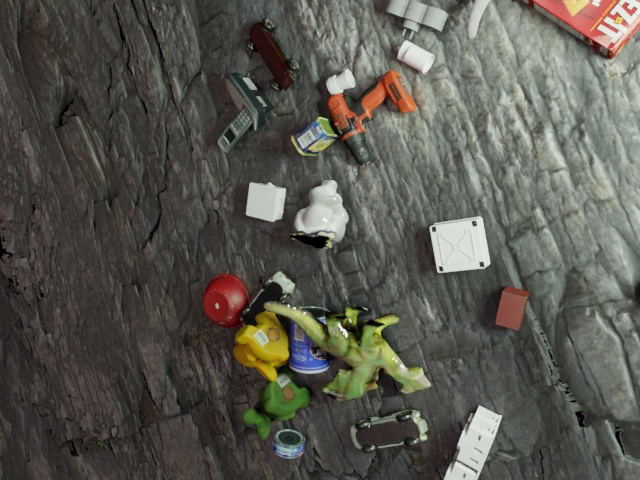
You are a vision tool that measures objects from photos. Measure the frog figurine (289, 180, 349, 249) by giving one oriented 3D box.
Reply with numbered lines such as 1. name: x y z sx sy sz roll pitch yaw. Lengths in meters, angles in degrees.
1. frog figurine: 0.004 -0.064 1.269 0.136 0.121 0.163 -10 56 36

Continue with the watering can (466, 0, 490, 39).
1. watering can: 0.365 -0.588 1.011 0.223 0.104 0.347 -6 92 27

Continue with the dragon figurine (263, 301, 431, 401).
1. dragon figurine: 0.059 0.277 1.216 0.410 0.123 0.240 8 102 6
